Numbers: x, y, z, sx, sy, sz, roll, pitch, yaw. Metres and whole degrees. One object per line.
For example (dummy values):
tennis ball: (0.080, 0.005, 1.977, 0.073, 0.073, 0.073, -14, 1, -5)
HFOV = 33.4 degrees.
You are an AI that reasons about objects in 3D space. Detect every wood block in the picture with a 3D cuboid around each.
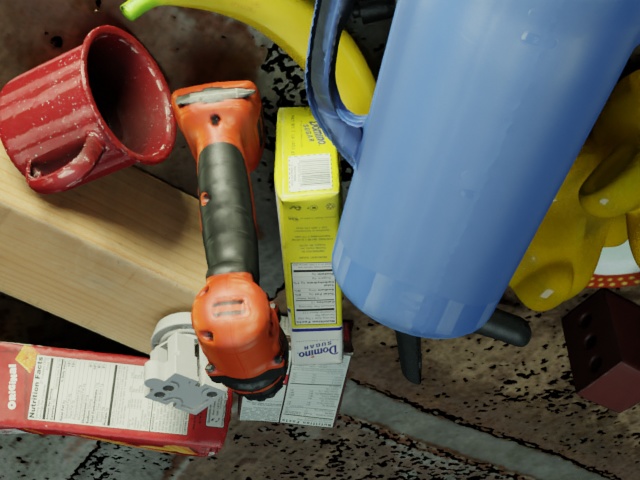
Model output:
wood block: (-0.180, -0.008, 0.762, 0.205, 0.090, 0.091, 28, 130, -25)

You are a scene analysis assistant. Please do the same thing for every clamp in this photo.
clamp: (0.089, 0.051, 0.854, 0.120, 0.039, 0.171, -22, 131, 20)

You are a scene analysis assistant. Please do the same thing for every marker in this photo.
marker: (0.079, -0.152, 0.663, 0.121, 0.020, 0.020, -8, 135, 9)

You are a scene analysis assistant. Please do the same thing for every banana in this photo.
banana: (-0.027, -0.127, 0.665, 0.197, 0.037, 0.070, 25, 98, -29)

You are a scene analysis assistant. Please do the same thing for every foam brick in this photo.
foam brick: (0.236, 0.090, 0.865, 0.051, 0.078, 0.053, 25, 131, -25)

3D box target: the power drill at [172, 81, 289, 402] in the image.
power drill: (-0.054, 0.006, 0.698, 0.057, 0.187, 0.184, -8, 161, -2)

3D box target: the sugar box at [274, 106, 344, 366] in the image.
sugar box: (-0.005, 0.001, 0.767, 0.048, 0.093, 0.176, -4, 136, 3)

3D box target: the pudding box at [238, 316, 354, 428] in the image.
pudding box: (-0.022, 0.115, 0.921, 0.090, 0.039, 0.114, 5, 137, -6)

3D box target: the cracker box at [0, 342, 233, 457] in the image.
cracker box: (-0.182, 0.132, 0.868, 0.213, 0.072, 0.164, 7, 167, -7)

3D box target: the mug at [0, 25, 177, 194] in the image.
mug: (-0.154, -0.072, 0.682, 0.082, 0.117, 0.093, -19, 131, 25)

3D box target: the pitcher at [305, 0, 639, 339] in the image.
pitcher: (0.077, -0.068, 0.608, 0.144, 0.149, 0.243, -9, 132, -35)
